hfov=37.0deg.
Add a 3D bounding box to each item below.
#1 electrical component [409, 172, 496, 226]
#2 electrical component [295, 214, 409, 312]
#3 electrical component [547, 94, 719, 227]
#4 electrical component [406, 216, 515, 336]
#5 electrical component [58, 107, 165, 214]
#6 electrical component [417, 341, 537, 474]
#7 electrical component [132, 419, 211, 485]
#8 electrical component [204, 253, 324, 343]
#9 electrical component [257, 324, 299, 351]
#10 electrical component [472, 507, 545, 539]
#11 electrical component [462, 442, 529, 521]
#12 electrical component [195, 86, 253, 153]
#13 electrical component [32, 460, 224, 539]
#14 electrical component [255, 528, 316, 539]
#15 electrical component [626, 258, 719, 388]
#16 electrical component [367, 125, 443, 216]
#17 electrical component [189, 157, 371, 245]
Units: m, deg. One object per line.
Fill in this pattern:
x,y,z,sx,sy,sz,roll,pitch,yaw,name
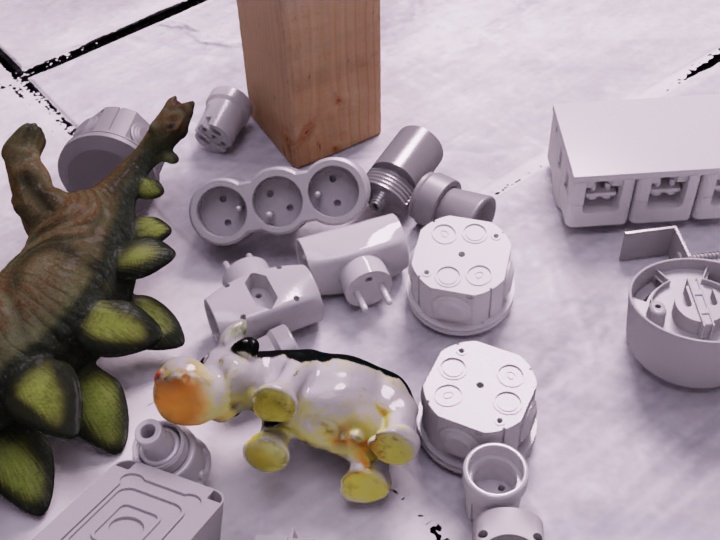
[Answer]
0.072,-0.048,0.843,0.055,0.045,0.045,28,54,25,electrical component
0.000,0.000,0.803,0.077,0.043,0.079,-16,49,-12,electrical component
0.233,-0.085,0.859,0.150,0.061,0.089,-4,47,-1,electrical component
0.074,0.003,0.787,0.080,0.051,0.080,-2,54,2,electrical component
-0.198,-0.087,0.867,0.080,0.080,0.051,4,42,6,electrical component
0.078,0.091,0.711,0.080,0.051,0.080,-1,47,1,electrical component
-0.125,0.116,0.685,0.048,0.062,0.048,-6,55,9,electrical component
-0.077,0.017,0.790,0.077,0.043,0.079,-20,50,-15,electrical component
-0.066,0.065,0.749,0.046,0.040,0.040,-24,51,-12,electrical component
0.069,0.182,0.631,0.079,0.044,0.077,2,47,4,electrical component
0.083,0.137,0.672,0.040,0.046,0.040,-1,47,1,electrical component
-0.119,-0.130,0.930,0.040,0.040,0.046,12,54,12,electrical component
-0.135,0.169,0.618,0.078,0.057,0.113,16,26,16,electrical component
-0.035,0.185,0.633,0.055,0.048,0.066,-1,47,12,electrical component
0.235,0.032,0.749,0.099,0.064,0.099,-1,47,1,electrical component
0.031,-0.076,0.871,0.043,0.043,0.081,21,51,20,electrical component
-0.060,-0.056,0.849,0.138,0.052,0.073,-10,5,5,electrical component
